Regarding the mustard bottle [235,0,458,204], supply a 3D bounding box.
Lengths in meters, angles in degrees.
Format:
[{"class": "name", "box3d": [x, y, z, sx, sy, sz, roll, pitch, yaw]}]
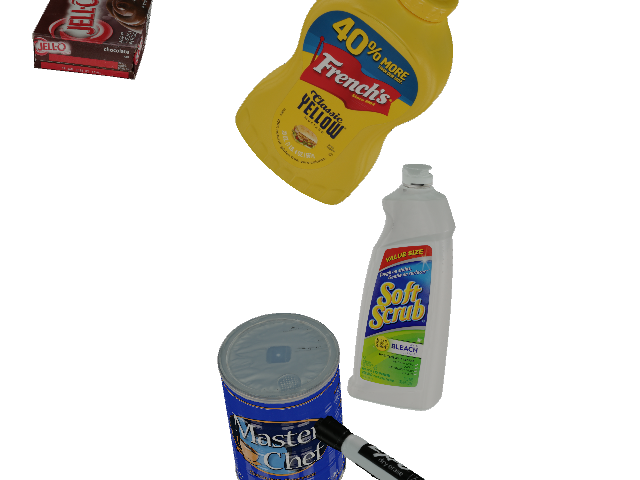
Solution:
[{"class": "mustard bottle", "box3d": [0.028, -0.110, 0.676, 0.192, 0.096, 0.058, -47, 1, 42]}]

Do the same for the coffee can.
[{"class": "coffee can", "box3d": [-0.031, 0.149, 0.933, 0.103, 0.140, 0.103, -3, 38, 2]}]

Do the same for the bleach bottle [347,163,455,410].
[{"class": "bleach bottle", "box3d": [0.085, 0.045, 1.106, 0.103, 0.251, 0.068, 9, 16, 23]}]

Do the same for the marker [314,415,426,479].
[{"class": "marker", "box3d": [0.043, 0.155, 0.725, 0.121, 0.020, 0.020, 29, 16, 31]}]

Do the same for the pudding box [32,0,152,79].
[{"class": "pudding box", "box3d": [-0.203, -0.189, 0.962, 0.090, 0.039, 0.113, 7, 33, -5]}]
